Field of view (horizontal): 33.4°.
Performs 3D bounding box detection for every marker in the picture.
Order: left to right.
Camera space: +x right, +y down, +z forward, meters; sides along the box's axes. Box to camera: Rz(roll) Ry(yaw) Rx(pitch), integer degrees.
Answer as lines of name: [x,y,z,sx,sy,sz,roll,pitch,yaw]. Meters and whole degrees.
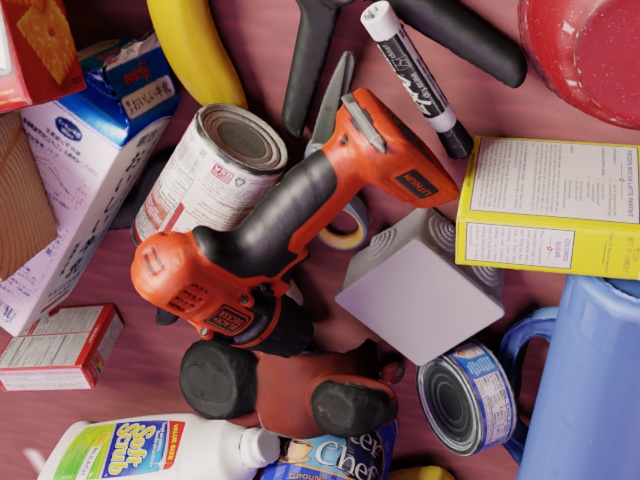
marker: [0.062,-0.093,0.646,0.020,0.020,0.121,-17,131,28]

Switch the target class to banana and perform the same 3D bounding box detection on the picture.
banana: [-0.076,-0.156,0.659,0.069,0.037,0.198,12,131,6]

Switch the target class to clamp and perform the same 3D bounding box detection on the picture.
clamp: [-0.119,-0.020,0.786,0.120,0.039,0.172,33,122,-11]
clamp: [0.010,-0.151,0.639,0.165,0.036,0.210,-17,126,27]

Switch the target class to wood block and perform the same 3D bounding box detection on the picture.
wood block: [-0.286,-0.009,0.667,0.206,0.090,0.090,-12,105,12]

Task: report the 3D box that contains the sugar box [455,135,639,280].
sugar box: [0.177,-0.019,0.665,0.176,0.093,0.048,7,132,11]

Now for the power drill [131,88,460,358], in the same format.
power drill: [-0.005,0.001,0.686,0.188,0.057,0.184,-40,149,11]

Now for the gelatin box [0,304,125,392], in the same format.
gelatin box: [-0.216,0.090,0.883,0.089,0.073,0.030,-5,128,20]

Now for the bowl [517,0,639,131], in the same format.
bowl: [0.191,-0.118,0.603,0.162,0.055,0.162,9,131,10]

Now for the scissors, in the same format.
scissors: [0.014,-0.047,0.715,0.096,0.016,0.202,24,144,-15]

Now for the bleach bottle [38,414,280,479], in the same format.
bleach bottle: [-0.132,0.185,0.902,0.251,0.102,0.068,-19,120,37]

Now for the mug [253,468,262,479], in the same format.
mug: [-0.080,0.224,0.941,0.081,0.093,0.117,48,150,-17]

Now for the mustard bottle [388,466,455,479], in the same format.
mustard bottle: [0.033,0.251,0.957,0.192,0.058,0.096,-11,130,24]

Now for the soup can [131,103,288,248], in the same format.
soup can: [-0.073,-0.031,0.704,0.068,0.068,0.102,30,122,-10]

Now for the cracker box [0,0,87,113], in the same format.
cracker box: [-0.247,-0.173,0.628,0.164,0.072,0.214,-9,103,21]

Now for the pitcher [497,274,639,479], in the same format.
pitcher: [0.206,0.106,0.751,0.149,0.145,0.243,0,126,0]

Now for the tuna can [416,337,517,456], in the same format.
tuna can: [0.109,0.118,0.805,0.033,0.086,0.086,-17,137,-25]

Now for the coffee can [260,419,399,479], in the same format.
coffee can: [0.003,0.197,0.865,0.103,0.140,0.103,8,131,9]
